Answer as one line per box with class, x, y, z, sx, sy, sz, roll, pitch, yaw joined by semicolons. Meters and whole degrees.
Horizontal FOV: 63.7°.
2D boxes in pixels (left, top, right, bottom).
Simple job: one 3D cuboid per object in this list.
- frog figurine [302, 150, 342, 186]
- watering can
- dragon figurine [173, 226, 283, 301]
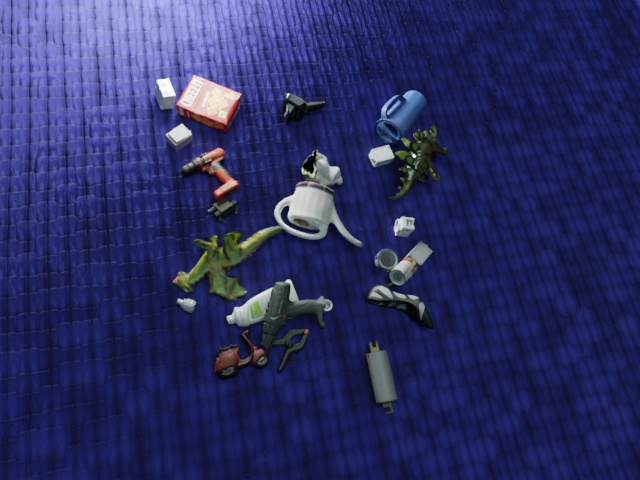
frog figurine;0.011;-0.267;2.029;0.158;0.121;0.140;21;51;-42
watering can;0.006;-0.098;1.940;0.347;0.102;0.228;14;68;-3
dragon figurine;-0.315;0.091;1.823;0.411;0.122;0.243;-9;88;-13
